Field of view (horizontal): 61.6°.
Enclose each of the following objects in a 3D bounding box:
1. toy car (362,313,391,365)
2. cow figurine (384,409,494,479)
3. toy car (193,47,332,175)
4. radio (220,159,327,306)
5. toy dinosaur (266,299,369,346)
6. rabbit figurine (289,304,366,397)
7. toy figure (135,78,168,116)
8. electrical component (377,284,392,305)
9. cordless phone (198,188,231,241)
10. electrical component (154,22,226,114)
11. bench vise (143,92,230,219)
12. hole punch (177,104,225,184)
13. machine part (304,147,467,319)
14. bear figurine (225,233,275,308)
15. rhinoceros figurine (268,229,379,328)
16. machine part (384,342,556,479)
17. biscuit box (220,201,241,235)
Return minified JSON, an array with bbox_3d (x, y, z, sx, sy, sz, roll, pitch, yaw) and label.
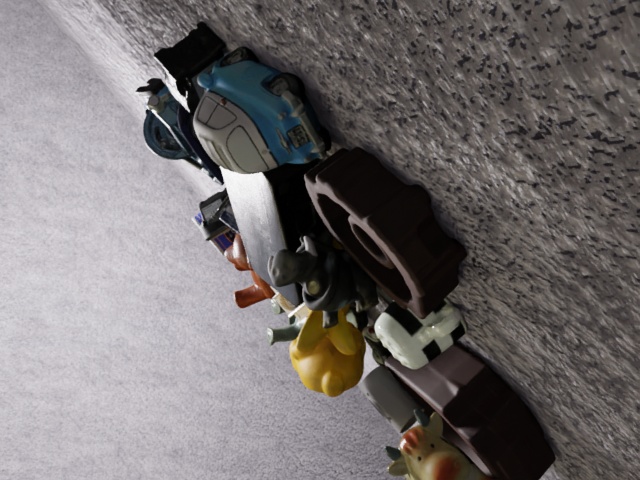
[{"bbox_3d":[0.111,0.152,0.817,0.056,0.073,0.201,47,170,31],"label":"toy car"},{"bbox_3d":[0.137,0.265,0.638,0.127,0.085,0.194,40,169,12],"label":"cow figurine"},{"bbox_3d":[-0.068,-0.113,0.534,0.162,0.103,0.109,42,169,45],"label":"toy car"},{"bbox_3d":[-0.053,-0.031,0.688,0.131,0.073,0.229,35,148,41],"label":"radio"},{"bbox_3d":[0.019,0.157,1.089,0.405,0.192,0.131,7,103,55],"label":"toy dinosaur"},{"bbox_3d":[0.006,0.133,0.799,0.162,0.122,0.173,-33,-55,-81],"label":"rabbit figurine"},{"bbox_3d":[-0.293,-0.238,1.088,0.089,0.082,0.180,42,165,46],"label":"toy figure"},{"bbox_3d":[0.089,0.062,0.730,0.063,0.021,0.094,53,170,-16],"label":"electrical component"},{"bbox_3d":[-0.145,-0.022,1.070,0.089,0.147,0.184,60,-178,37],"label":"cordless phone"},{"bbox_3d":[-0.145,-0.193,0.643,0.048,0.075,0.119,47,165,12],"label":"electrical component"},{"bbox_3d":[-0.222,-0.172,0.918,0.224,0.129,0.240,48,177,11],"label":"bench vise"},{"bbox_3d":[-0.147,-0.155,0.759,0.116,0.092,0.142,43,172,50],"label":"hole punch"},{"bbox_3d":[0.060,-0.008,0.511,0.179,0.056,0.179,48,171,10],"label":"machine part"},{"bbox_3d":[-0.129,0.042,0.994,0.195,0.132,0.120,50,-150,-62],"label":"bear figurine"},{"bbox_3d":[0.021,0.037,0.620,0.190,0.073,0.112,-1,-113,-55],"label":"rhinoceros figurine"},{"bbox_3d":[0.191,0.220,0.704,0.200,0.087,0.202,53,167,-25],"label":"machine part"},{"bbox_3d":[-0.071,-0.014,0.863,0.063,0.059,0.202,33,-179,31],"label":"biscuit box"}]
